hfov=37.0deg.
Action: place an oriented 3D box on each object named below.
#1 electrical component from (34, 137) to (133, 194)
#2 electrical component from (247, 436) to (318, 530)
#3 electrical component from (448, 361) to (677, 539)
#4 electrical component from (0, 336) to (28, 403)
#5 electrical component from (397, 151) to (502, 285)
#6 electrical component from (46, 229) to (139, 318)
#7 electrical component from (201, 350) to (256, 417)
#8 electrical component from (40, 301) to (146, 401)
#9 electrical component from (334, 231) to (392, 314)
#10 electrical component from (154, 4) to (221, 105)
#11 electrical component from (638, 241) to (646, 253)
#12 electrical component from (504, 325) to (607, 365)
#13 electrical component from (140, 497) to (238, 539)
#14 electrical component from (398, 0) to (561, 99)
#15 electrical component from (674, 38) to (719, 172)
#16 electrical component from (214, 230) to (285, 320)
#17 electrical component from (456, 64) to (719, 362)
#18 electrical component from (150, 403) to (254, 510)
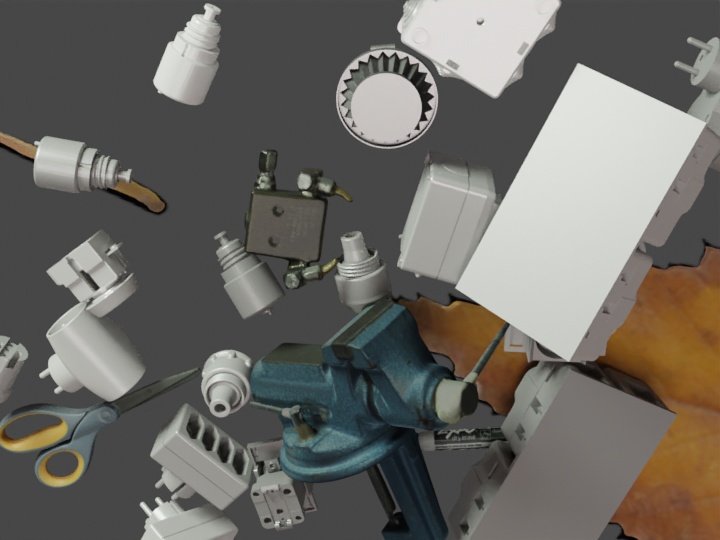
[{"bbox_3d":[-0.218,-0.079,0.841,0.078,0.040,0.040,10,115,-2],"label":"electrical component"},{"bbox_3d":[-0.069,0.190,0.948,0.042,0.063,0.081,-14,113,8],"label":"electrical component"},{"bbox_3d":[0.165,0.166,0.907,0.105,0.060,0.186,23,106,-17],"label":"electrical component"},{"bbox_3d":[-0.312,0.085,0.926,0.040,0.040,0.046,31,107,-11],"label":"electrical component"},{"bbox_3d":[0.068,-0.034,0.835,0.061,0.061,0.096,16,115,-4],"label":"electrical component"},{"bbox_3d":[-0.214,0.005,0.879,0.066,0.048,0.055,-34,102,17],"label":"electrical component"},{"bbox_3d":[-0.113,0.100,0.908,0.048,0.062,0.048,1,115,3],"label":"electrical component"},{"bbox_3d":[-0.237,0.078,0.914,0.079,0.044,0.077,-33,109,17],"label":"electrical component"},{"bbox_3d":[0.000,0.000,0.865,0.043,0.043,0.062,-11,113,8],"label":"electrical component"},{"bbox_3d":[-0.124,-0.159,0.798,0.040,0.040,0.078,24,114,-8],"label":"electrical component"},{"bbox_3d":[0.195,-0.020,0.843,0.055,0.047,0.055,1,115,3],"label":"electrical component"},{"bbox_3d":[0.157,0.042,0.865,0.081,0.063,0.042,3,116,2],"label":"electrical component"},{"bbox_3d":[-0.169,0.235,0.974,0.076,0.083,0.047,42,116,26],"label":"electrical component"},{"bbox_3d":[0.085,-0.183,0.771,0.100,0.048,0.099,29,113,-10],"label":"electrical component"},{"bbox_3d":[0.265,-0.144,0.778,0.074,0.052,0.138,21,115,-7],"label":"electrical component"},{"bbox_3d":[-0.093,0.004,0.875,0.040,0.040,0.078,-31,92,16],"label":"electrical component"},{"bbox_3d":[0.167,-0.039,0.785,0.105,0.060,0.186,34,102,31],"label":"electrical component"},{"bbox_3d":[-0.150,0.176,0.955,0.083,0.047,0.076,41,111,-15],"label":"electrical component"}]
